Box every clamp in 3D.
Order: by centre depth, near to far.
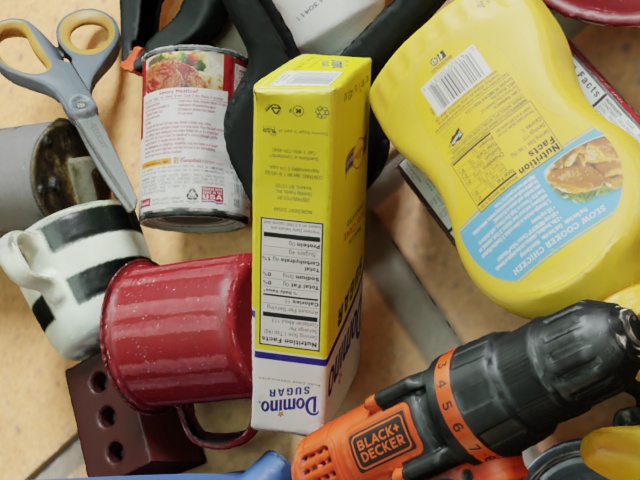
[{"bbox_3d":[-0.013,-0.092,0.585,0.164,0.036,0.210,18,115,7],"label":"clamp"},{"bbox_3d":[-0.071,-0.179,0.683,0.120,0.039,0.171,24,98,31],"label":"clamp"}]

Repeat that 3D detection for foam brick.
[{"bbox_3d":[-0.114,0.108,0.654,0.053,0.051,0.078,-28,69,26],"label":"foam brick"}]

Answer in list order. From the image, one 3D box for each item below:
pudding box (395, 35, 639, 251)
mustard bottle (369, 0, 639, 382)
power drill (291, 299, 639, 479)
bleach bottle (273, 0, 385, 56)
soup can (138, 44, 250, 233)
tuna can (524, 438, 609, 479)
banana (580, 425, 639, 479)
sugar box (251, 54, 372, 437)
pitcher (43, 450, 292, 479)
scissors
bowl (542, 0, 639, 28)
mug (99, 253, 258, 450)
[{"bbox_3d":[0.107,-0.040,0.548,0.114,0.039,0.090,-42,63,17],"label":"pudding box"},{"bbox_3d":[0.102,-0.022,0.488,0.096,0.058,0.192,-38,63,23],"label":"mustard bottle"},{"bbox_3d":[0.082,0.136,0.443,0.185,0.057,0.188,-34,65,36],"label":"power drill"},{"bbox_3d":[-0.049,-0.191,0.624,0.103,0.068,0.251,-37,85,21],"label":"bleach bottle"},{"bbox_3d":[-0.075,-0.059,0.648,0.069,0.068,0.102,-5,81,31],"label":"soup can"},{"bbox_3d":[0.133,0.136,0.506,0.086,0.033,0.086,-6,79,31],"label":"tuna can"},{"bbox_3d":[0.213,0.096,0.442,0.198,0.069,0.037,-5,51,26],"label":"banana"},{"bbox_3d":[-0.003,0.001,0.542,0.048,0.093,0.176,3,109,13],"label":"sugar box"},{"bbox_3d":[-0.113,0.188,0.527,0.145,0.242,0.149,-28,63,29],"label":"pitcher"},{"bbox_3d":[-0.141,-0.095,0.689,0.202,0.096,0.016,41,148,29],"label":"scissors"},{"bbox_3d":[0.168,-0.175,0.522,0.162,0.055,0.162,-6,79,31],"label":"bowl"},{"bbox_3d":[-0.064,0.064,0.613,0.082,0.093,0.117,-9,93,26],"label":"mug"}]
